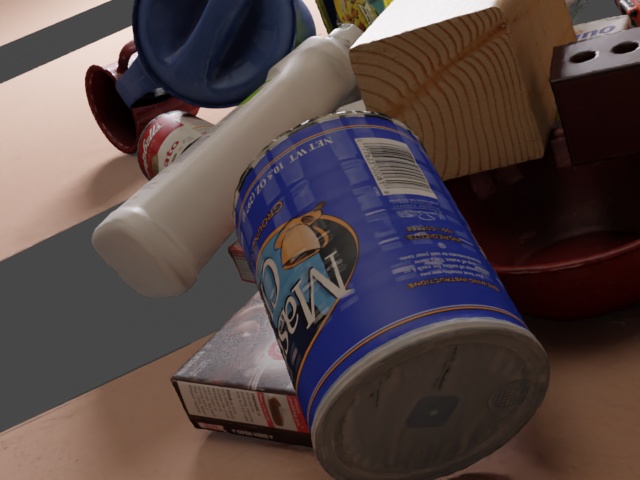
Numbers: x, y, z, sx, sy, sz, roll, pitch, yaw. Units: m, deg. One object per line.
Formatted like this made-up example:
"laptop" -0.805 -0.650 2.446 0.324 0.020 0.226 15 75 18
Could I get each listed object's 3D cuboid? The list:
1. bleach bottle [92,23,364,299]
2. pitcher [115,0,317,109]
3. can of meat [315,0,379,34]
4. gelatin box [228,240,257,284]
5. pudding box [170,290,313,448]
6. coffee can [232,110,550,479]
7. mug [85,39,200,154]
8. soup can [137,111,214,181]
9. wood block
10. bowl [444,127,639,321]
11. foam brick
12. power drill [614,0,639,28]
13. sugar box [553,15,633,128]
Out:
"bleach bottle" -0.047 -0.068 0.750 0.250 0.068 0.103 -48 15 -23
"pitcher" -0.079 -0.180 0.951 0.149 0.145 0.242 10 9 6
"can of meat" 0.053 -0.204 0.973 0.084 0.102 0.057 2 32 46
"gelatin box" -0.005 0.001 0.693 0.089 0.030 0.073 8 37 46
"pudding box" -0.009 0.058 0.568 0.090 0.039 0.113 0 33 37
"coffee can" 0.026 0.024 0.480 0.103 0.103 0.140 -22 48 -2
"mug" -0.171 -0.151 1.041 0.081 0.117 0.093 -30 56 -30
"soup can" -0.099 -0.061 0.849 0.068 0.068 0.102 -28 26 -16
"wood block" 0.097 -0.120 0.665 0.091 0.090 0.205 -12 22 24
"bowl" 0.135 -0.005 0.565 0.162 0.055 0.162 -17 25 8
"foam brick" 0.165 -0.078 0.560 0.078 0.051 0.053 -10 26 21
"power drill" 0.300 -0.233 0.798 0.188 0.057 0.184 -53 21 23
"sugar box" 0.167 -0.105 0.755 0.093 0.048 0.176 -8 28 26
